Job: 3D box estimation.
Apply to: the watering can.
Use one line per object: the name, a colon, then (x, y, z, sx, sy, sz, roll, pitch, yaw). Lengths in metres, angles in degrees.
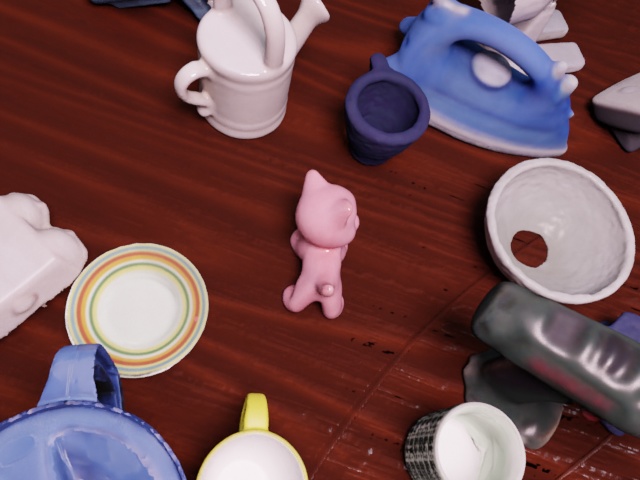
watering can: (-0.070, -0.200, 0.584, 0.101, 0.194, 0.173, 31, 67, 3)

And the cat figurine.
cat figurine: (0.005, 0.002, 0.562, 0.067, 0.117, 0.128, 6, 68, -8)

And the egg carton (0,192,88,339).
egg carton: (-0.296, 0.031, 0.520, 0.107, 0.069, 0.150, 42, 68, 7)

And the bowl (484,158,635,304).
bowl: (0.250, -0.002, 0.633, 0.167, 0.074, 0.167, 4, 69, -9)

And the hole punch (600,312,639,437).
hole punch: (0.317, 0.134, 0.584, 0.109, 0.091, 0.101, -39, 80, -21)

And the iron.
iron: (0.203, -0.193, 0.662, 0.258, 0.141, 0.119, 26, 67, 0)

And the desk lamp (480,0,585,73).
desk lamp: (0.260, -0.294, 0.672, 0.203, 0.213, 0.118, -12, 72, -15)

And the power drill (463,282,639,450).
power drill: (0.222, 0.131, 0.504, 0.229, 0.208, 0.076, 34, 67, 4)

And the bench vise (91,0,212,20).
bench vise: (-0.159, -0.338, 0.606, 0.208, 0.219, 0.121, -16, 73, -16)

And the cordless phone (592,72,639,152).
cordless phone: (0.436, -0.200, 0.685, 0.148, 0.185, 0.094, -30, 77, -19)

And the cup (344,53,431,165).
cup: (0.063, -0.137, 0.639, 0.092, 0.095, 0.117, -4, 70, -12)
